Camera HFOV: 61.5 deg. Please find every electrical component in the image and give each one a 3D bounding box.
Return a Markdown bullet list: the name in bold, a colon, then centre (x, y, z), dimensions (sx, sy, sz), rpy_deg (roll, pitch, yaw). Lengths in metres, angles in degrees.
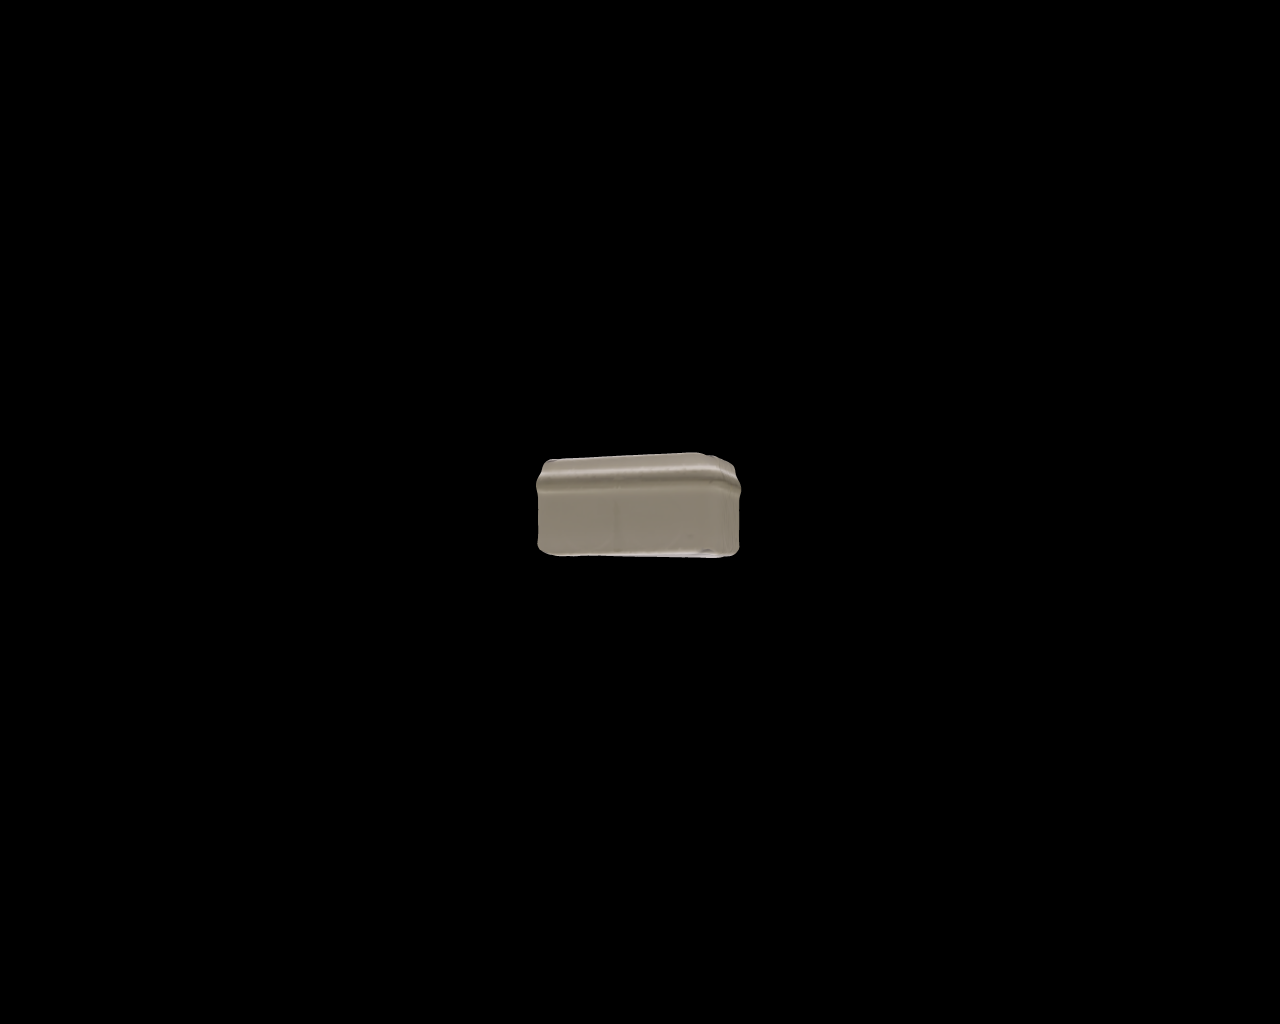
- **electrical component**: centre (0.001, -0.003, 0.650), dimensions (0.113, 0.057, 0.078), rpy_deg (-1, -4, 15)
